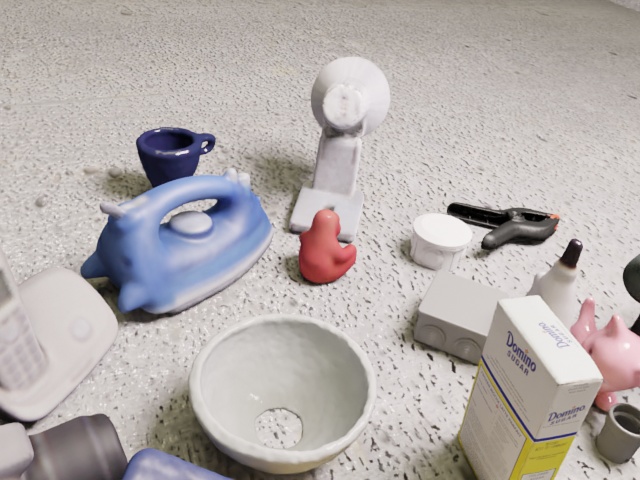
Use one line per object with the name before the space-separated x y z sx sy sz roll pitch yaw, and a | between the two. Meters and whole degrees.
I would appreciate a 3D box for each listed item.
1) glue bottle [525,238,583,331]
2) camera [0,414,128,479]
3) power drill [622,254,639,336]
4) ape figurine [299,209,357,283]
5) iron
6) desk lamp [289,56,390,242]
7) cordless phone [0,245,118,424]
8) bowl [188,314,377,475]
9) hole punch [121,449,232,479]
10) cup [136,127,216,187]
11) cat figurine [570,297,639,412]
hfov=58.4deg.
glue bottle | 0.238 0.070 0.598 0.037 0.173 0.078 4 35 -4
camera | -0.209 0.187 0.415 0.137 0.101 0.142 -19 43 -32
power drill | 0.402 0.051 0.624 0.230 0.208 0.075 -15 41 -29
ape figurine | 0.007 0.003 0.724 0.077 0.092 0.076 29 40 28
iron | -0.149 -0.021 0.686 0.118 0.141 0.259 31 41 31
desk lamp | 0.032 -0.142 0.829 0.118 0.214 0.203 9 35 3
cordless phone | -0.262 0.057 0.517 0.094 0.185 0.148 14 35 11
bowl | -0.035 0.148 0.524 0.167 0.075 0.167 5 35 -3
hole punch | -0.098 0.213 0.406 0.101 0.091 0.108 6 35 -2
cup | -0.208 -0.109 0.843 0.118 0.095 0.091 -20 43 -33
cat figurine | 0.292 0.115 0.593 0.067 0.118 0.128 6 35 -1
